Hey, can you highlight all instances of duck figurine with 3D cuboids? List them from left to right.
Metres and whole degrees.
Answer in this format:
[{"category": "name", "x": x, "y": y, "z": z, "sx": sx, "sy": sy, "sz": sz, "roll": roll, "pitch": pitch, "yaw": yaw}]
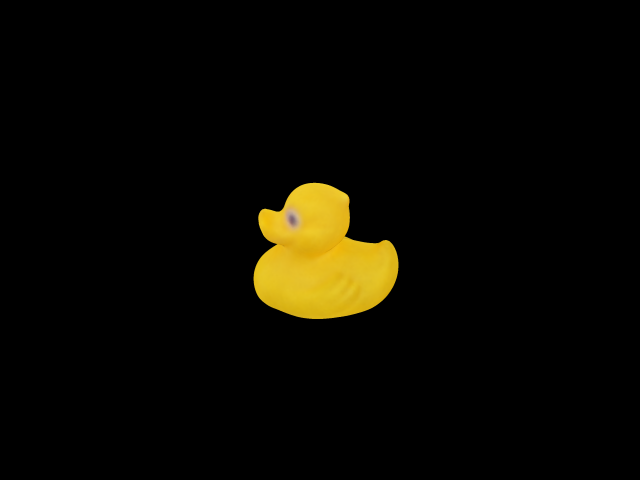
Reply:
[{"category": "duck figurine", "x": 0.004, "y": 0.001, "z": 0.400, "sx": 0.104, "sy": 0.086, "sz": 0.077, "roll": 2, "pitch": 36, "yaw": 2}]
